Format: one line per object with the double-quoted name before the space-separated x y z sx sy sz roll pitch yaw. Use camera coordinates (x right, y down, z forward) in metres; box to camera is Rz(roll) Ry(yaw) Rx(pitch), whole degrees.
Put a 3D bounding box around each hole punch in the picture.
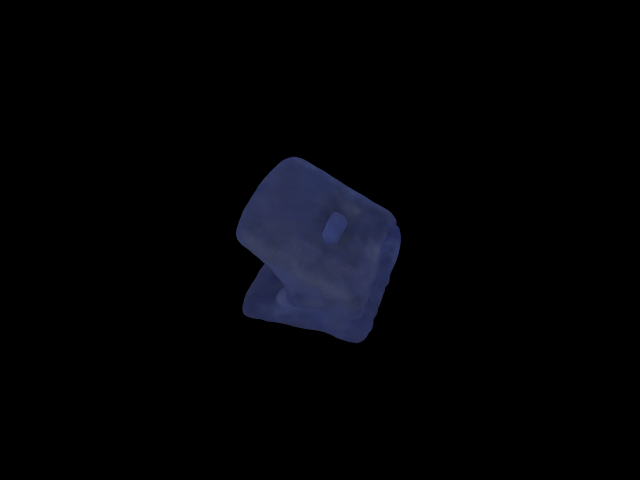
"hole punch" 0.004 0.001 0.400 0.101 0.091 0.109 11 39 14
